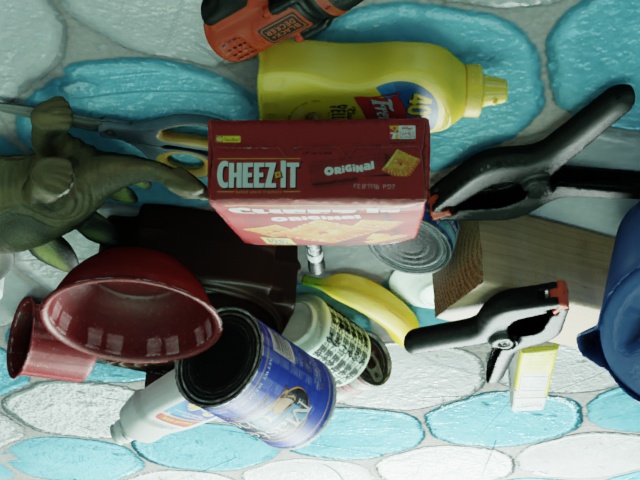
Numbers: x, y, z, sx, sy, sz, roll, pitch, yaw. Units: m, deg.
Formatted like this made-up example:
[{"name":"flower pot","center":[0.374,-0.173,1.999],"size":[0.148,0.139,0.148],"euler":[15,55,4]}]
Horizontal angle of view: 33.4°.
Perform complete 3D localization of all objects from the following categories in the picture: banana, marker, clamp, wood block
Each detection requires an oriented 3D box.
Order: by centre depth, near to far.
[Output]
[{"name":"clamp","center":[0.193,-0.064,0.935],"size":[0.210,0.036,0.164],"euler":[-12,147,15]},{"name":"clamp","center":[0.178,0.090,1.019],"size":[0.120,0.039,0.172],"euler":[24,143,-37]},{"name":"wood block","center":[0.223,0.041,1.064],"size":[0.205,0.090,0.091],"euler":[13,148,-21]},{"name":"marker","center":[-0.007,0.001,1.070],"size":[0.020,0.020,0.121],"euler":[-2,150,4]},{"name":"banana","center":[0.066,0.077,1.188],"size":[0.070,0.037,0.197],"euler":[11,161,46]}]

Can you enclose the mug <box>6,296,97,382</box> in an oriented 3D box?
[{"name":"mug","center":[-0.306,0.115,1.216],"size":[0.081,0.093,0.117],"euler":[13,179,-30]}]

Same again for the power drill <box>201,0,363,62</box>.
[{"name":"power drill","center":[-0.048,-0.198,0.687],"size":[0.185,0.057,0.187],"euler":[-22,143,34]}]

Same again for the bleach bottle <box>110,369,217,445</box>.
[{"name":"bleach bottle","center":[-0.139,0.182,1.272],"size":[0.251,0.068,0.102],"euler":[-30,141,17]}]

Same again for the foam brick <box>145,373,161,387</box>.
[{"name":"foam brick","center":[-0.178,0.179,1.346],"size":[0.078,0.053,0.051],"euler":[15,147,-23]}]

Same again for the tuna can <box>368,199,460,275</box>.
[{"name":"tuna can","center":[0.088,-0.006,1.017],"size":[0.086,0.033,0.086],"euler":[12,140,10]}]

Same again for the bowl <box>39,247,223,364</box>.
[{"name":"bowl","center":[-0.167,0.053,0.958],"size":[0.162,0.055,0.162],"euler":[0,148,0]}]

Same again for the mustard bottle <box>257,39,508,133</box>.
[{"name":"mustard bottle","center":[0.049,-0.116,0.826],"size":[0.191,0.058,0.096],"euler":[0,155,0]}]

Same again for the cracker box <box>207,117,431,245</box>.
[{"name":"cracker box","center":[0.003,-0.042,0.875],"size":[0.164,0.072,0.213],"euler":[-1,173,3]}]

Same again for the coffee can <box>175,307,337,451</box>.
[{"name":"coffee can","center":[-0.061,0.139,1.057],"size":[0.103,0.103,0.140],"euler":[-16,146,26]}]

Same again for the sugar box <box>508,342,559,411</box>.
[{"name":"sugar box","center":[0.235,0.118,1.193],"size":[0.048,0.093,0.176],"euler":[-3,151,7]}]

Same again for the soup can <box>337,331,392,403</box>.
[{"name":"soup can","center":[0.028,0.158,1.292],"size":[0.068,0.068,0.102],"euler":[23,144,-34]}]

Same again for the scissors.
[{"name":"scissors","center":[-0.172,-0.086,0.926],"size":[0.201,0.016,0.096],"euler":[2,150,-1]}]

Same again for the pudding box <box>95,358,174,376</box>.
[{"name":"pudding box","center":[-0.211,0.120,1.259],"size":[0.113,0.039,0.090],"euler":[12,147,-20]}]

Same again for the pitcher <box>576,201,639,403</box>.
[{"name":"pitcher","center":[0.316,0.037,0.905],"size":[0.149,0.242,0.145],"euler":[30,114,5]}]
